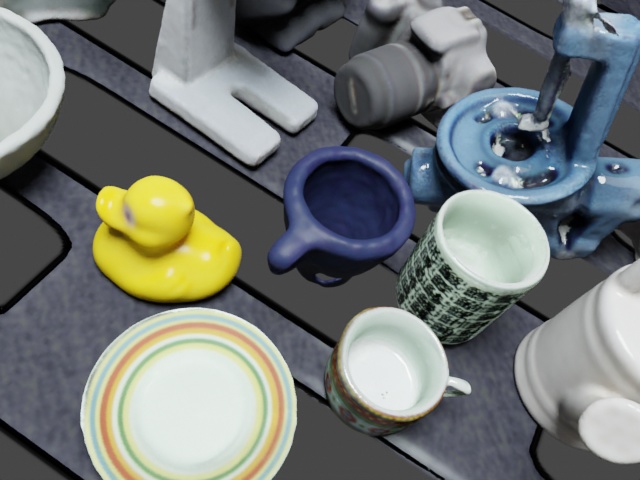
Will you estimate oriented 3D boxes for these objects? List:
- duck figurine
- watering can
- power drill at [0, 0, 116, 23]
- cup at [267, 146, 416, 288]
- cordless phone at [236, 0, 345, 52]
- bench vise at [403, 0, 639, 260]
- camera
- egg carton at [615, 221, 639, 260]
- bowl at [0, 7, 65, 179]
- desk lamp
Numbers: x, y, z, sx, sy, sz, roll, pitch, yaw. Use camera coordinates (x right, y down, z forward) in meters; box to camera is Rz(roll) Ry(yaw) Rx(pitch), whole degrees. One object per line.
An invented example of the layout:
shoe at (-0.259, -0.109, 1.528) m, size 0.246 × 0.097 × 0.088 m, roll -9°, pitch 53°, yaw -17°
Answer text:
duck figurine at (-0.104, -0.006, 0.391) m, size 0.104 × 0.086 × 0.077 m, roll 15°, pitch 56°, yaw -5°
watering can at (0.214, 0.070, 0.363) m, size 0.101 × 0.194 × 0.173 m, roll 25°, pitch 56°, yaw 2°
power drill at (-0.235, -0.281, 0.453) m, size 0.230 × 0.208 × 0.075 m, roll -15°, pitch 64°, yaw -23°
cup at (0.004, 0.001, 0.409) m, size 0.091 × 0.095 × 0.118 m, roll 43°, pitch 58°, yaw 13°
cordless phone at (-0.017, -0.286, 0.529) m, size 0.094 × 0.185 × 0.148 m, roll 35°, pitch 57°, yaw 8°
bench vise at (0.190, -0.084, 0.437) m, size 0.208 × 0.219 × 0.121 m, roll 0°, pitch 59°, yaw -15°
camera at (0.075, -0.169, 0.531) m, size 0.137 × 0.101 × 0.143 m, roll -27°, pitch 69°, yaw -27°
egg carton at (0.347, -0.028, 0.535) m, size 0.150 × 0.069 × 0.107 m, roll -13°, pitch 63°, yaw -22°
bowl at (-0.266, -0.092, 0.407) m, size 0.167 × 0.074 × 0.167 m, roll 7°, pitch 57°, yaw -11°
desk lamp at (-0.083, -0.202, 0.441) m, size 0.203 × 0.213 × 0.118 m, roll 36°, pitch 57°, yaw 9°
